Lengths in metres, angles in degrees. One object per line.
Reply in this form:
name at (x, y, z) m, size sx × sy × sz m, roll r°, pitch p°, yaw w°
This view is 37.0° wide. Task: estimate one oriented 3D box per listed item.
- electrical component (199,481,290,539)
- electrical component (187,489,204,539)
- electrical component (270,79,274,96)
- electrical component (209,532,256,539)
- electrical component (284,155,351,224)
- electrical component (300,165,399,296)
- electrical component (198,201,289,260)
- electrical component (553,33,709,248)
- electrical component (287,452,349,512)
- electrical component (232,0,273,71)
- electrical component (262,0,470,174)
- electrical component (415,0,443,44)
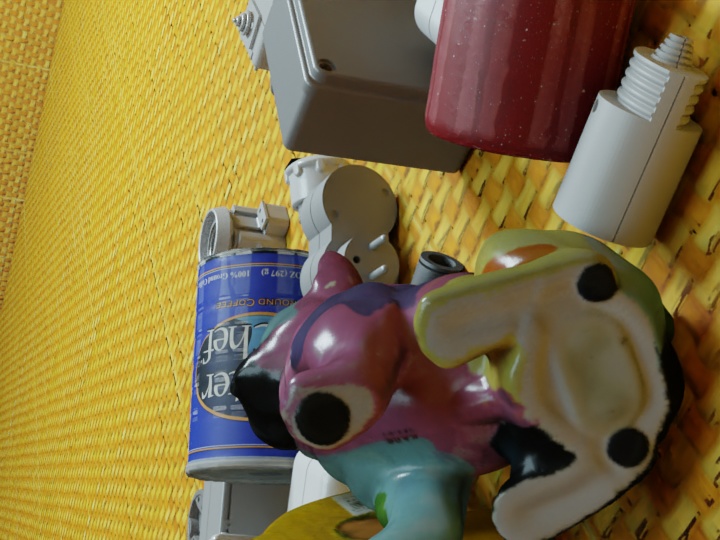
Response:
electrical component at (-0.080, 0.186, 0.771) m, size 0.061 × 0.062 × 0.096 m, roll 164°, pitch 111°, yaw -65°
electrical component at (-0.105, 0.201, 0.844) m, size 0.055 × 0.047 × 0.055 m, roll -172°, pitch 90°, yaw -67°
electrical component at (-0.049, -0.139, 0.831) m, size 0.040 × 0.040 × 0.078 m, roll 141°, pitch 132°, yaw -58°
electrical component at (-0.067, 0.219, 0.689) m, size 0.048 × 0.100 × 0.099 m, roll -29°, pitch 55°, yaw 46°
electrical component at (-0.026, -0.046, 0.746) m, size 0.048 × 0.048 × 0.062 m, roll 147°, pitch 120°, yaw -61°
electrical component at (0.000, 0.000, 0.658) m, size 0.074 × 0.052 × 0.138 m, roll 147°, pitch 127°, yaw -60°
electrical component at (-0.098, -0.021, 0.886) m, size 0.058 × 0.057 × 0.078 m, roll -108°, pitch 34°, yaw -45°
electrical component at (0.112, -0.054, 0.429) m, size 0.043 × 0.043 × 0.081 m, roll -122°, pitch 45°, yaw -56°
electrical component at (-0.009, 0.153, 0.629) m, size 0.059 × 0.054 × 0.095 m, roll -172°, pitch 90°, yaw -67°
electrical component at (-0.040, -0.172, 0.748) m, size 0.061 × 0.096 × 0.061 m, roll -114°, pitch 40°, yaw -51°
electrical component at (0.007, -0.115, 0.608) m, size 0.056 × 0.109 × 0.108 m, roll 117°, pitch 150°, yaw -43°
electrical component at (0.068, -0.156, 0.549) m, size 0.059 × 0.054 × 0.095 m, roll -121°, pitch 44°, yaw -55°
